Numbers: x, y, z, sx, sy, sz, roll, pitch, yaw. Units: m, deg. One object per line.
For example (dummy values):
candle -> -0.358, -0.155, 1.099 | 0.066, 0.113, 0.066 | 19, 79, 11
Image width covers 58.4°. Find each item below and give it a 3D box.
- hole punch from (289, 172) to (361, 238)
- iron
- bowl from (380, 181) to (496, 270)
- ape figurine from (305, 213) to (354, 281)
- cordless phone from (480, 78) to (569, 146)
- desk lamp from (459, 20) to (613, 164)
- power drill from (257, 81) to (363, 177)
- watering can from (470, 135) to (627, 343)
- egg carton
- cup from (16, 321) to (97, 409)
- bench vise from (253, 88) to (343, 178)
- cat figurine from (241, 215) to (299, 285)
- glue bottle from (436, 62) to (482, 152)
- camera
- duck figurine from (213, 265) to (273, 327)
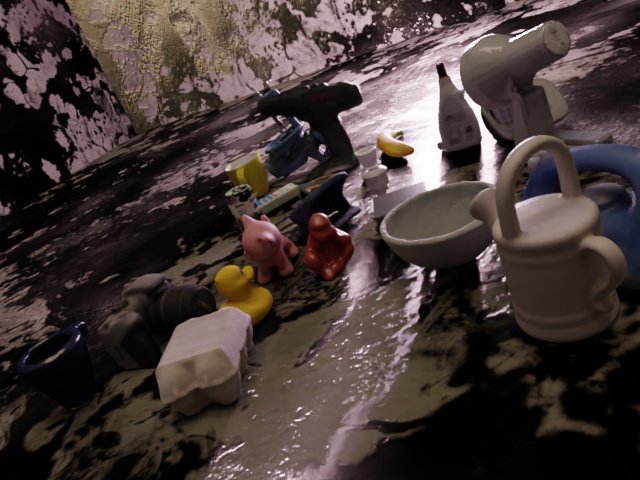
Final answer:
hole punch -> 0.000, -0.064, 1.023 | 0.100, 0.091, 0.109 | 4, 34, 47
iron -> 0.303, -0.047, 0.633 | 0.119, 0.142, 0.257 | -32, 24, -21
bowl -> 0.169, -0.010, 0.763 | 0.167, 0.075, 0.167 | -19, 23, 9
ape figurine -> 0.008, 0.003, 0.864 | 0.078, 0.092, 0.076 | -22, 23, 2
cordless phone -> 0.358, -0.280, 1.041 | 0.147, 0.185, 0.094 | -26, 23, -7
desk lamp -> 0.342, -0.239, 0.927 | 0.118, 0.214, 0.202 | -33, 24, -22
power drill -> -0.002, -0.253, 1.290 | 0.229, 0.209, 0.075 | -20, 23, 8
watering can -> 0.214, -0.007, 0.559 | 0.172, 0.194, 0.101 | 3, 34, 47
egg carton -> -0.139, 0.146, 0.715 | 0.107, 0.069, 0.150 | -19, 23, 9
cup -> -0.352, 0.180, 0.808 | 0.091, 0.095, 0.118 | -14, 24, 21
bench vise -> -0.060, -0.280, 1.390 | 0.207, 0.220, 0.121 | -26, 23, -7
cat figurine -> -0.088, 0.002, 0.923 | 0.067, 0.118, 0.128 | -19, 23, 10
glue bottle -> 0.256, -0.260, 1.108 | 0.078, 0.173, 0.037 | -13, 25, 22
camera -> -0.236, 0.107, 0.852 | 0.136, 0.101, 0.143 | -10, 26, 28
duck figurine -> -0.123, 0.080, 0.825 | 0.077, 0.086, 0.105 | 1, 32, 44
